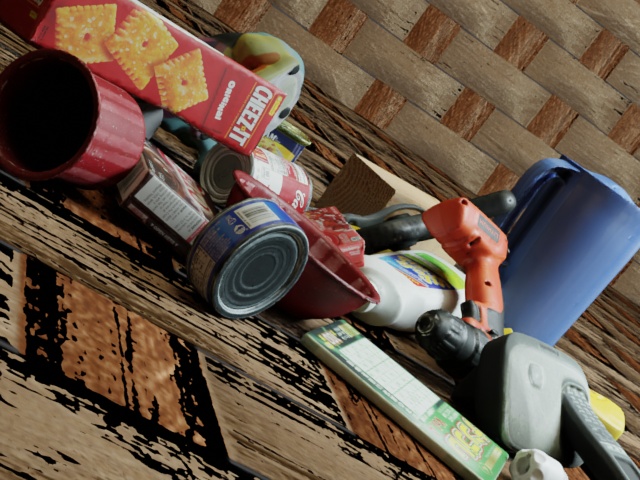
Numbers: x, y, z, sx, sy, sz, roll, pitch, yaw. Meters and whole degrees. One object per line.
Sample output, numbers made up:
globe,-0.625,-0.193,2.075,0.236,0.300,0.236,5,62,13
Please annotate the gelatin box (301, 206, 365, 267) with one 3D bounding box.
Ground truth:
gelatin box,-0.006,0.001,0.995,0.073,0.030,0.089,-10,27,-15

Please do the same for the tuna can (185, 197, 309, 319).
tuna can,-0.050,0.014,0.756,0.034,0.086,0.086,45,14,34

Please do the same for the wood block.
wood block,0.099,-0.023,1.370,0.205,0.090,0.091,23,17,-51

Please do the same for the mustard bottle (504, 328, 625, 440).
mustard bottle,0.224,0.146,1.117,0.191,0.058,0.096,36,9,0

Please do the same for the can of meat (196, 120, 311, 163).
can of meat,-0.076,-0.104,1.187,0.102,0.084,0.057,31,12,-23

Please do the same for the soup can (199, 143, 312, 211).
soup can,-0.063,-0.057,1.065,0.069,0.068,0.102,43,14,34

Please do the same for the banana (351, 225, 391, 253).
banana,0.066,0.019,1.224,0.197,0.037,0.070,29,14,-30

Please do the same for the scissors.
scissors,0.038,-0.004,1.251,0.201,0.096,0.016,-4,29,-22

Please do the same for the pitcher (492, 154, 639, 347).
pitcher,0.251,0.029,1.203,0.149,0.243,0.145,38,11,11

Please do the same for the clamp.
clamp,0.095,-0.011,1.136,0.209,0.165,0.036,-13,84,-36

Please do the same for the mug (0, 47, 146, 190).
mug,-0.189,-0.082,0.768,0.117,0.093,0.081,3,-6,19

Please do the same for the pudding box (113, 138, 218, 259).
pudding box,-0.120,-0.034,0.838,0.090,0.039,0.113,42,9,-27

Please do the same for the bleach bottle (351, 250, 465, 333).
bleach bottle,0.085,0.056,1.067,0.103,0.068,0.250,38,13,17

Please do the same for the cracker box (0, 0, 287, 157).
cracker box,-0.157,-0.159,0.881,0.213,0.072,0.164,27,6,-37

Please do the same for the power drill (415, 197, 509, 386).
power drill,0.141,0.056,1.028,0.184,0.057,0.187,39,40,-45

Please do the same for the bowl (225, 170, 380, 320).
bowl,-0.027,0.015,0.876,0.162,0.055,0.162,42,7,-7
